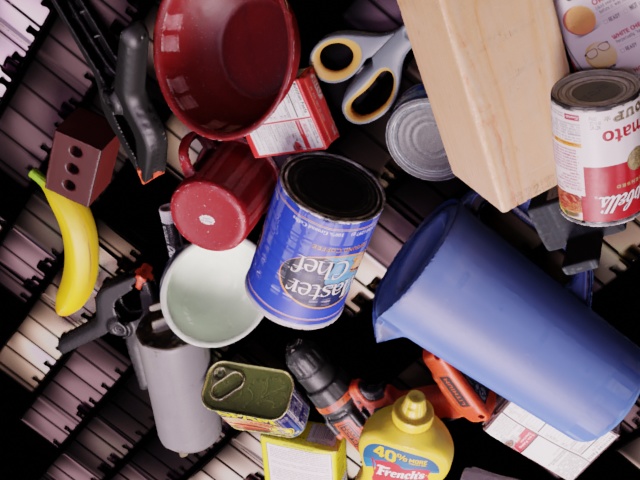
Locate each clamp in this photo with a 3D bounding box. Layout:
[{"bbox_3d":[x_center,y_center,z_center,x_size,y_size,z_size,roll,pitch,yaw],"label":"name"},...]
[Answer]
[{"bbox_3d":[-0.181,-0.139,0.999,0.165,0.036,0.210,32,147,49],"label":"clamp"},{"bbox_3d":[-0.216,0.100,1.213,0.120,0.039,0.172,29,127,-15],"label":"clamp"}]

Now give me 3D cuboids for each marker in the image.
[{"bbox_3d":[-0.152,0.017,1.141,0.020,0.020,0.121,6,124,18],"label":"marker"}]

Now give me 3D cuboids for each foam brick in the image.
[{"bbox_3d":[-0.240,-0.084,1.087,0.053,0.051,0.078,25,128,4],"label":"foam brick"}]

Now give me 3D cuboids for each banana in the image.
[{"bbox_3d":[-0.274,0.011,1.178,0.070,0.037,0.198,22,129,30],"label":"banana"}]

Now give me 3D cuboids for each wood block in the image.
[{"bbox_3d":[0.135,-0.139,0.841,0.090,0.091,0.206,-28,123,-8],"label":"wood block"}]

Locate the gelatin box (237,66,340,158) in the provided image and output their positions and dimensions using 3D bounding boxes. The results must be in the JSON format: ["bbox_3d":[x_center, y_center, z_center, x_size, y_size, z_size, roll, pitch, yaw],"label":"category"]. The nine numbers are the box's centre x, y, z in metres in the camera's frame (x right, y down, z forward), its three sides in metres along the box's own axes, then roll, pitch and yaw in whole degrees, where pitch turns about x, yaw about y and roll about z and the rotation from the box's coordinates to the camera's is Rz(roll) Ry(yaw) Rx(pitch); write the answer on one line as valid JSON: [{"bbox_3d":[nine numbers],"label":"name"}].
[{"bbox_3d":[-0.034,-0.118,0.987,0.089,0.030,0.073,-4,122,36],"label":"gelatin box"}]

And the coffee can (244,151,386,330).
[{"bbox_3d":[-0.007,0.001,1.018,0.103,0.102,0.140,24,128,5],"label":"coffee can"}]

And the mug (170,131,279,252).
[{"bbox_3d":[-0.099,-0.052,1.033,0.093,0.081,0.117,-15,116,30],"label":"mug"}]

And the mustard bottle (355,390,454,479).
[{"bbox_3d":[0.087,0.222,1.092,0.096,0.058,0.192,16,132,12],"label":"mustard bottle"}]

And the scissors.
[{"bbox_3d":[0.060,-0.185,0.919,0.096,0.016,0.202,32,128,-1],"label":"scissors"}]

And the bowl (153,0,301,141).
[{"bbox_3d":[-0.071,-0.169,0.935,0.162,0.055,0.162,6,100,36],"label":"bowl"}]

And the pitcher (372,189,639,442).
[{"bbox_3d":[0.183,0.071,0.985,0.242,0.144,0.149,35,141,-8],"label":"pitcher"}]

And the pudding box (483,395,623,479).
[{"bbox_3d":[0.236,0.186,1.089,0.113,0.039,0.090,30,127,-2],"label":"pudding box"}]

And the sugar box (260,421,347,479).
[{"bbox_3d":[-0.015,0.288,1.256,0.093,0.048,0.176,9,129,16],"label":"sugar box"}]

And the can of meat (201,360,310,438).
[{"bbox_3d":[-0.068,0.177,1.175,0.102,0.057,0.084,6,157,19],"label":"can of meat"}]

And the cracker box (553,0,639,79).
[{"bbox_3d":[0.279,-0.158,0.815,0.164,0.072,0.213,-14,116,29],"label":"cracker box"}]

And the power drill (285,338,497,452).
[{"bbox_3d":[0.075,0.152,1.120,0.188,0.057,0.184,-25,114,36],"label":"power drill"}]

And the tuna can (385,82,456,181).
[{"bbox_3d":[0.102,-0.096,0.952,0.086,0.033,0.086,11,126,15],"label":"tuna can"}]

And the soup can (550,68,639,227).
[{"bbox_3d":[0.212,-0.071,0.812,0.069,0.068,0.102,1,124,21],"label":"soup can"}]
